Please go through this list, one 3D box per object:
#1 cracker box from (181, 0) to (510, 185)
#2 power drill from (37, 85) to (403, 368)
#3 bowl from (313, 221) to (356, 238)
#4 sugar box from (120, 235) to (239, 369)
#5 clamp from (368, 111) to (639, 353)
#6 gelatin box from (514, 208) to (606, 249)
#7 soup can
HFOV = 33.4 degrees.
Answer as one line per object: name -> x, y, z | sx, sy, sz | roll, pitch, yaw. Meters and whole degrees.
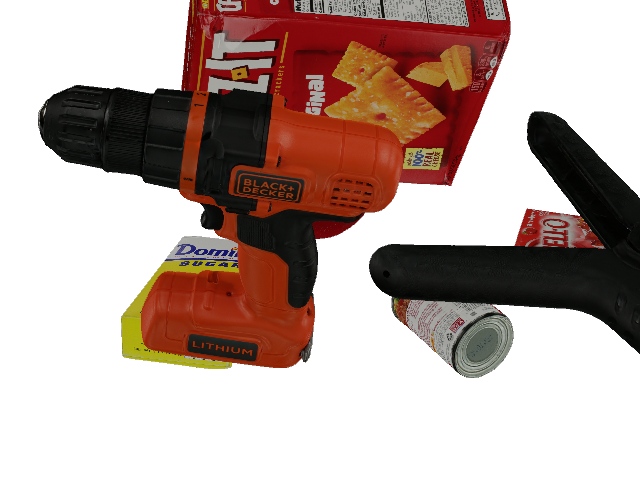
cracker box -> 0.010, -0.116, 0.766 | 0.213, 0.072, 0.164 | 2, -36, -10
power drill -> -0.060, -0.005, 0.592 | 0.184, 0.057, 0.188 | 9, -38, -3
bowl -> -0.013, -0.046, 1.225 | 0.162, 0.055, 0.162 | 5, 27, -3
sugar box -> -0.102, 0.049, 0.937 | 0.093, 0.048, 0.176 | 6, 26, 7
clamp -> 0.138, 0.016, 0.489 | 0.210, 0.036, 0.164 | 32, 49, 32
gelatin box -> 0.178, 0.009, 0.769 | 0.073, 0.030, 0.089 | 8, 25, 16
soup can -> 0.121, 0.072, 0.979 | 0.068, 0.068, 0.102 | 0, 26, -32
